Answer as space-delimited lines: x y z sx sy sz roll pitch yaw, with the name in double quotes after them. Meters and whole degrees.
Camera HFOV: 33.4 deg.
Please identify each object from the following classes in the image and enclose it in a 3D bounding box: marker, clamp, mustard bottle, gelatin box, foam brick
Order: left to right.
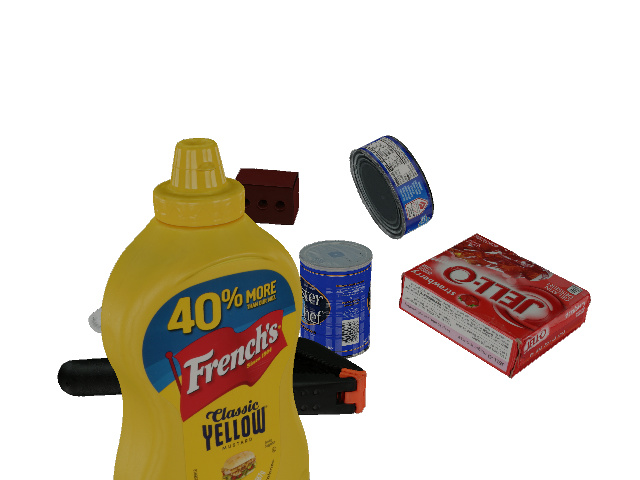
-0.168 0.047 0.969 0.020 0.020 0.121 0 24 28 "marker"
-0.053 0.047 0.497 0.096 0.192 0.058 -12 21 -30 "mustard bottle"
-0.062 0.086 0.786 0.210 0.036 0.164 7 20 17 "clamp"
-0.068 -0.055 1.338 0.078 0.053 0.051 4 28 7 "foam brick"
0.104 0.036 0.641 0.073 0.030 0.089 -26 43 -38 "gelatin box"

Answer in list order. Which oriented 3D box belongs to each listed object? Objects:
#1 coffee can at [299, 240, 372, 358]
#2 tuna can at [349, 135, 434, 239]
0.021 0.083 1.512 0.103 0.140 0.103 0 21 0 "coffee can"
0.061 -0.046 0.919 0.033 0.086 0.086 -28 7 -15 "tuna can"
